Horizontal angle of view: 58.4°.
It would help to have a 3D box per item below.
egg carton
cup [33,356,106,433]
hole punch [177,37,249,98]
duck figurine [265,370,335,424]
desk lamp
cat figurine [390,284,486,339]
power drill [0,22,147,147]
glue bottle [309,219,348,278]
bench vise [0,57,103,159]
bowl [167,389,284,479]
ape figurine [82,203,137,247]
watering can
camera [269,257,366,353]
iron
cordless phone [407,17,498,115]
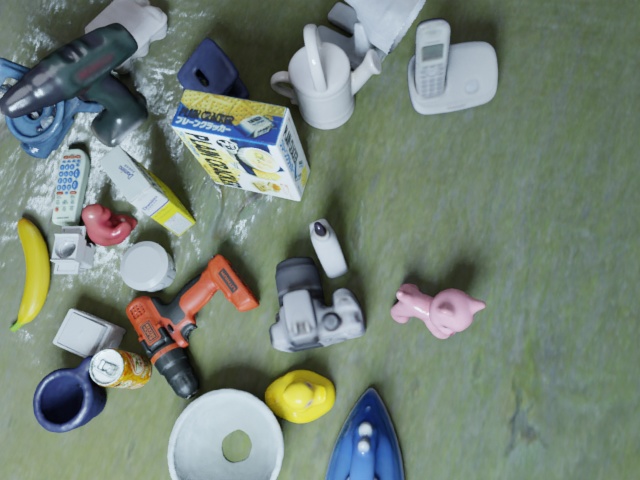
[{"bbox_3d":[-0.360,-0.386,1.065,0.107,0.069,0.150,39,82,16],"label":"egg carton"},{"bbox_3d":[-0.361,0.231,0.869,0.091,0.095,0.118,27,79,14],"label":"cup"},{"bbox_3d":[-0.192,-0.278,1.001,0.101,0.091,0.108,-37,73,-5],"label":"hole punch"},{"bbox_3d":[-0.033,0.227,0.835,0.104,0.086,0.077,-4,73,6],"label":"duck figurine"},{"bbox_3d":[0.073,-0.368,0.931,0.203,0.214,0.118,32,80,15],"label":"desk lamp"},{"bbox_3d":[0.168,0.098,0.832,0.127,0.118,0.067,18,77,12],"label":"cat figurine"},{"bbox_3d":[-0.383,-0.243,0.953,0.075,0.208,0.230,42,82,16],"label":"power drill"},{"bbox_3d":[0.008,0.003,0.851,0.037,0.173,0.078,-23,72,0],"label":"glue bottle"},{"bbox_3d":[-0.474,-0.262,0.963,0.121,0.220,0.207,18,77,12],"label":"bench vise"},{"bbox_3d":[-0.128,0.302,0.830,0.167,0.075,0.167,-2,73,6],"label":"bowl"},{"bbox_3d":[-0.359,-0.032,0.948,0.076,0.092,0.077,-37,73,-5],"label":"ape figurine"},{"bbox_3d":[0.008,-0.270,0.921,0.173,0.194,0.101,-27,72,-1],"label":"watering can"},{"bbox_3d":[-0.012,0.091,0.865,0.143,0.101,0.137,-13,72,3],"label":"camera"},{"bbox_3d":[0.056,0.328,0.765,0.118,0.141,0.258,2,74,8],"label":"iron"},{"bbox_3d":[0.212,-0.284,0.905,0.147,0.185,0.094,-12,72,4],"label":"cordless phone"}]
